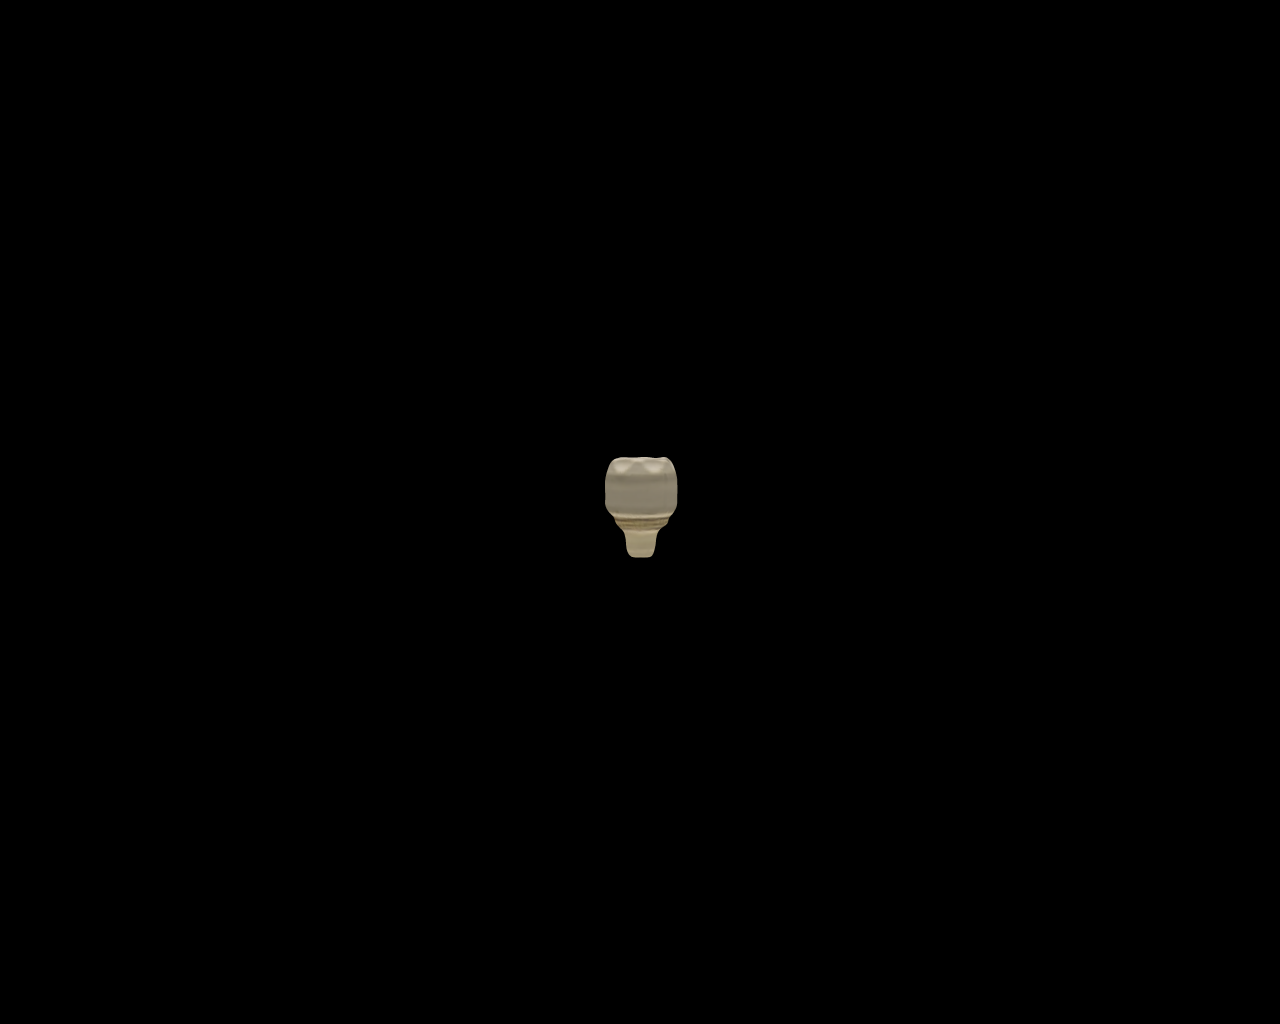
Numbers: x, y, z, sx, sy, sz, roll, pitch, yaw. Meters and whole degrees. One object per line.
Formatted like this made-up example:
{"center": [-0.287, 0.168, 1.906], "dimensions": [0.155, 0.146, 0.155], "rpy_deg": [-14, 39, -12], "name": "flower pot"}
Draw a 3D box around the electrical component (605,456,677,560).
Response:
{"center": [0.001, -0.003, 0.650], "dimensions": [0.043, 0.062, 0.043], "rpy_deg": [0, 5, 0], "name": "electrical component"}
